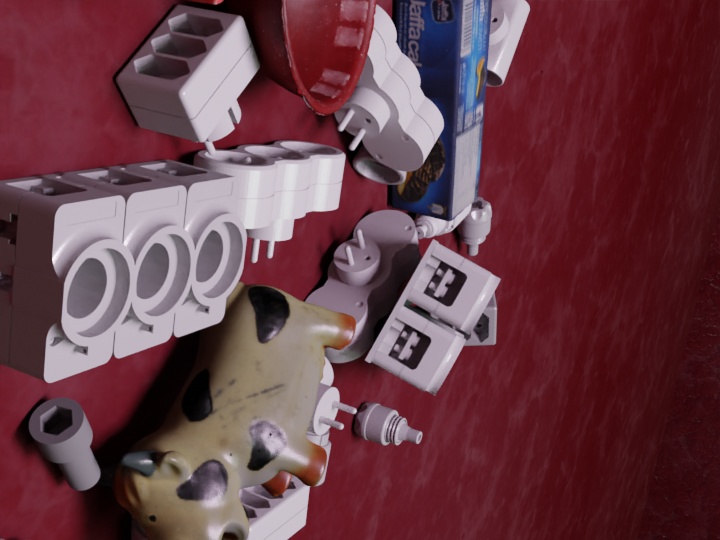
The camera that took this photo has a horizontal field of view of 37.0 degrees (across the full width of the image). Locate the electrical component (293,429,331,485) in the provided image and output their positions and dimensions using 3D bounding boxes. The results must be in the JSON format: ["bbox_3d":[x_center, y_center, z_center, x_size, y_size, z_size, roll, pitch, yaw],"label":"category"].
[{"bbox_3d":[-0.043,0.137,0.864,0.040,0.040,0.078,-9,112,-62],"label":"electrical component"}]

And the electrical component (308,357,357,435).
[{"bbox_3d":[-0.042,0.099,0.798,0.077,0.079,0.043,-46,143,-45],"label":"electrical component"}]

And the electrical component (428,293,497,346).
[{"bbox_3d":[0.100,0.035,1.076,0.076,0.066,0.047,-89,177,-55],"label":"electrical component"}]

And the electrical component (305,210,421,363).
[{"bbox_3d":[0.000,0.000,0.857,0.138,0.052,0.073,-57,150,-33],"label":"electrical component"}]

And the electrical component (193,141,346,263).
[{"bbox_3d":[-0.061,-0.041,0.709,0.138,0.052,0.073,-20,122,-60],"label":"electrical component"}]

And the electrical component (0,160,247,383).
[{"bbox_3d":[-0.130,-0.005,0.580,0.150,0.062,0.089,-20,122,-60],"label":"electrical component"}]

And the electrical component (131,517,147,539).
[{"bbox_3d":[-0.125,0.184,0.711,0.055,0.055,0.047,-28,133,-56],"label":"electrical component"}]

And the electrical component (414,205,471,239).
[{"bbox_3d":[0.071,-0.051,0.987,0.078,0.040,0.040,-44,141,-47],"label":"electrical component"}]

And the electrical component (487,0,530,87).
[{"bbox_3d":[0.118,-0.219,0.978,0.079,0.044,0.077,40,69,-63],"label":"electrical component"}]

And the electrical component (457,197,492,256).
[{"bbox_3d":[0.115,-0.042,1.088,0.035,0.035,0.061,-48,147,-43],"label":"electrical component"}]

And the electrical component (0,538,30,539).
[{"bbox_3d":[-0.194,0.183,0.568,0.095,0.054,0.059,-11,114,-62],"label":"electrical component"}]

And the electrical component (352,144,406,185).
[{"bbox_3d":[0.024,-0.107,0.860,0.044,0.044,0.065,52,53,-60],"label":"electrical component"}]

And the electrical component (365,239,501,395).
[{"bbox_3d":[0.063,0.040,0.903,0.105,0.060,0.186,-61,175,1],"label":"electrical component"}]

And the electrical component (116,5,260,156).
[{"bbox_3d":[-0.092,-0.100,0.619,0.065,0.047,0.076,-59,151,-29],"label":"electrical component"}]

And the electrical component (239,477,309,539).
[{"bbox_3d":[-0.082,0.203,0.814,0.083,0.047,0.075,-25,126,-58],"label":"electrical component"}]

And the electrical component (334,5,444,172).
[{"bbox_3d":[0.006,-0.120,0.774,0.073,0.052,0.138,-60,136,-27],"label":"electrical component"}]

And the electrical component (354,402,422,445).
[{"bbox_3d":[0.027,0.144,0.985,0.035,0.061,0.035,-41,139,-50],"label":"electrical component"}]
